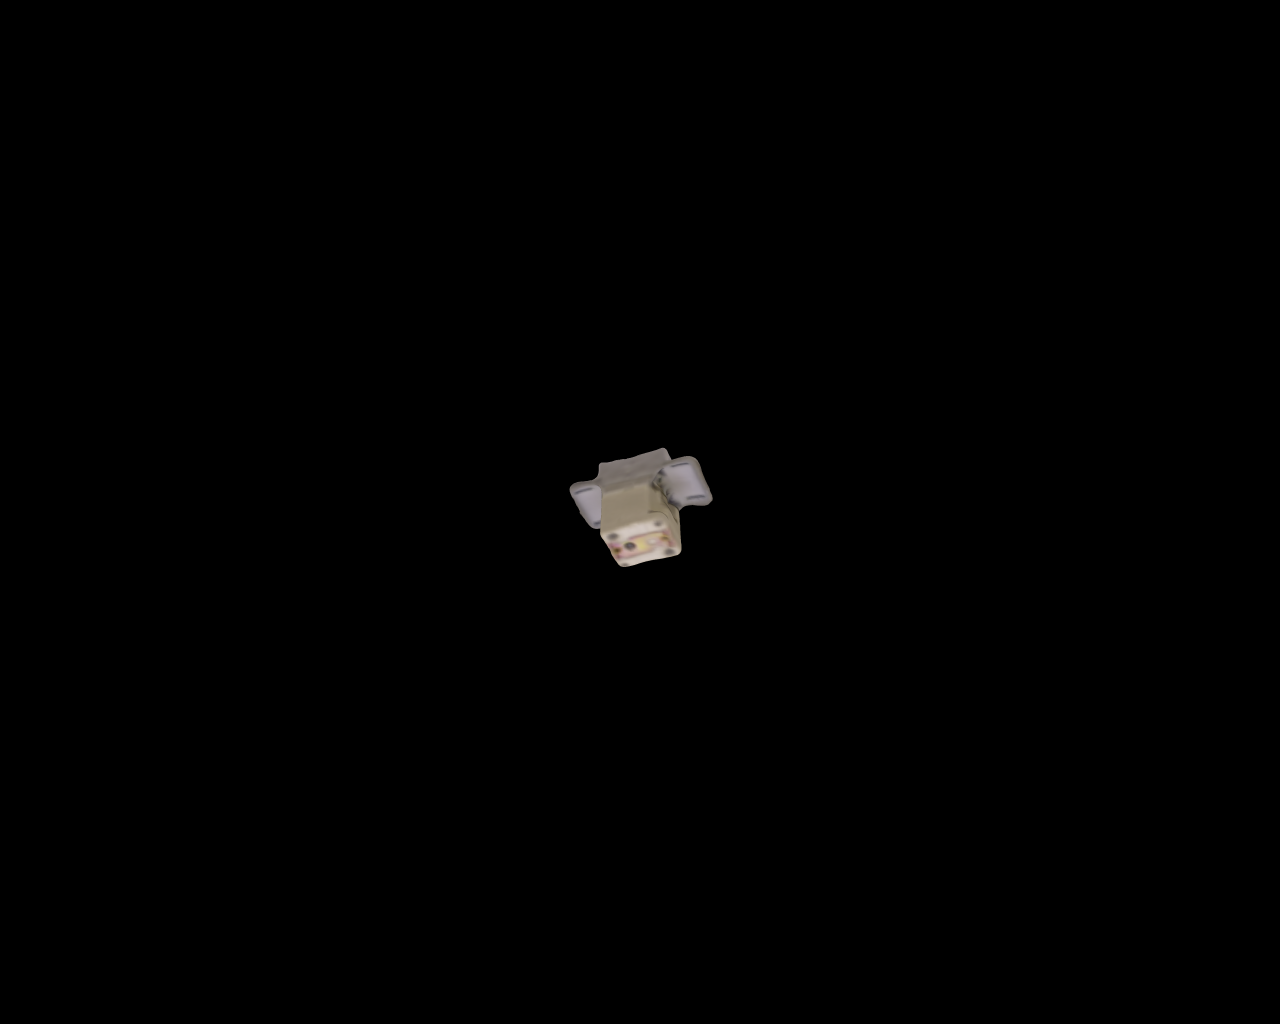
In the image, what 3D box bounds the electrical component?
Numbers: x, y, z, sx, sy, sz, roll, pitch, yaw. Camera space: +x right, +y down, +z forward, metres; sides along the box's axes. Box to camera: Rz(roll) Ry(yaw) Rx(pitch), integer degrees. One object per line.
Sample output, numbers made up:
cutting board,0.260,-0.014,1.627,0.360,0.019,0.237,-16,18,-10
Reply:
electrical component,0.001,-0.003,0.650,0.081,0.064,0.042,-14,-43,15
